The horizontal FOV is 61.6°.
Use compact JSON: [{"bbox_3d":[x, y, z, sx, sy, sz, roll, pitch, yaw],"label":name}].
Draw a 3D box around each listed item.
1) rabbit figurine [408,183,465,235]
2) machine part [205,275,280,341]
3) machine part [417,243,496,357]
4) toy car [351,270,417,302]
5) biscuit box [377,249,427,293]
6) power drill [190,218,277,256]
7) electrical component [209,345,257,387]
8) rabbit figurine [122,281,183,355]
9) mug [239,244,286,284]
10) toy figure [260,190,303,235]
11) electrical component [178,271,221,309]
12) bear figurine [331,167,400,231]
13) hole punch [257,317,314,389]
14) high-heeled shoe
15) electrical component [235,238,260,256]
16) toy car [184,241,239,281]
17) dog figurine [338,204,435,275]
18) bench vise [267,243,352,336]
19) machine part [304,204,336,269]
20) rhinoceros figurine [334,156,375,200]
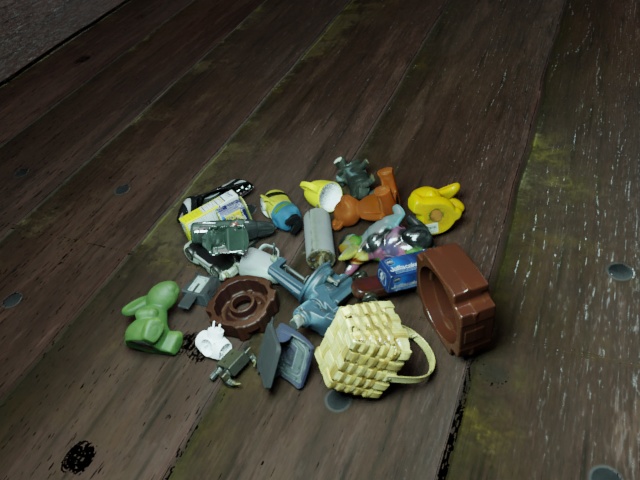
[{"bbox_3d":[0.299,-0.100,1.428,0.162,0.121,0.173,-20,24,2],"label":"rabbit figurine"},{"bbox_3d":[-0.187,0.162,1.312,0.179,0.055,0.179,-8,42,7],"label":"machine part"},{"bbox_3d":[0.282,0.123,1.129,0.087,0.200,0.202,-19,43,-9],"label":"machine part"},{"bbox_3d":[0.171,0.106,1.275,0.202,0.053,0.089,-9,42,-17],"label":"toy car"},{"bbox_3d":[0.234,0.065,1.244,0.203,0.059,0.063,-12,45,-18],"label":"biscuit box"},{"bbox_3d":[-0.224,-0.018,1.400,0.232,0.085,0.207,-2,15,-8],"label":"power drill"},{"bbox_3d":[-0.189,0.282,1.198,0.078,0.045,0.102,-9,31,48],"label":"electrical component"},{"bbox_3d":[-0.395,0.183,1.302,0.159,0.121,0.170,-9,54,36],"label":"rabbit figurine"},{"bbox_3d":[-0.138,0.065,1.390,0.107,0.080,0.109,20,55,19],"label":"mug"},{"bbox_3d":[-0.105,-0.081,1.531,0.089,0.082,0.180,-14,32,-29],"label":"toy figure"},{"bbox_3d":[-0.311,0.139,1.372,0.075,0.047,0.119,7,47,20],"label":"electrical component"},{"bbox_3d":[0.113,-0.104,1.448,0.196,0.131,0.120,-5,42,22],"label":"bear figurine"},{"bbox_3d":[-0.077,0.247,1.149,0.092,0.142,0.116,6,20,-22],"label":"hole punch"},{"bbox_3d":[-0.306,-0.111,1.594,0.145,0.086,0.249,-4,29,27],"label":"high-heeled shoe"},{"bbox_3d":[-0.216,0.011,1.502,0.063,0.021,0.094,29,58,36],"label":"electrical component"},{"bbox_3d":[-0.293,0.051,1.457,0.202,0.056,0.073,29,50,35],"label":"toy car"},{"bbox_3d":[0.151,0.025,1.340,0.219,0.108,0.192,-34,49,-15],"label":"dog figurine"},{"bbox_3d":[-0.039,0.117,1.261,0.241,0.128,0.224,35,52,19],"label":"bench vise"},{"bbox_3d":[-0.003,-0.004,1.426,0.079,0.079,0.243,-11,43,3],"label":"machine part"},{"bbox_3d":[0.104,-0.185,1.600,0.112,0.073,0.190,-26,45,2],"label":"rhinoceros figurine"}]
